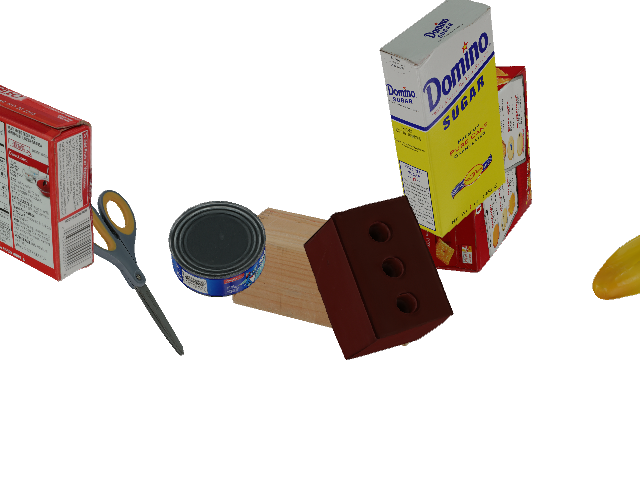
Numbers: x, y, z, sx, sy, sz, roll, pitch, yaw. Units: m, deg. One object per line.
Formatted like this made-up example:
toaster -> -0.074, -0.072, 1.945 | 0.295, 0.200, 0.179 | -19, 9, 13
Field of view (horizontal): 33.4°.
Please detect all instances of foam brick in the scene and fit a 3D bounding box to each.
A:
foam brick -> 0.033, 0.023, 0.625 | 0.052, 0.078, 0.051 | -15, -13, -27

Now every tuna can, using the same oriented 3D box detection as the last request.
tuna can -> -0.091, 0.008, 0.952 | 0.086, 0.086, 0.034 | 0, -37, -1

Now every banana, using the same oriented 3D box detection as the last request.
banana -> 0.278, 0.008, 0.725 | 0.198, 0.037, 0.069 | -2, 35, 0

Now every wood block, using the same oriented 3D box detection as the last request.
wood block -> 0.015, 0.037, 1.174 | 0.206, 0.091, 0.090 | 13, 25, 21

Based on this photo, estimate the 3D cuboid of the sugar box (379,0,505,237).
sugar box -> 0.104, -0.098, 0.873 | 0.048, 0.176, 0.093 | 29, 56, 36

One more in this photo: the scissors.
scissors -> -0.199, 0.025, 1.164 | 0.016, 0.201, 0.096 | -28, 21, 33

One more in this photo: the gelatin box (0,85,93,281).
gelatin box -> -0.158, -0.032, 0.577 | 0.073, 0.089, 0.030 | 23, 35, 28

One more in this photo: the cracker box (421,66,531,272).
cracker box -> 0.162, -0.082, 1.126 | 0.072, 0.164, 0.213 | 3, 22, 25
